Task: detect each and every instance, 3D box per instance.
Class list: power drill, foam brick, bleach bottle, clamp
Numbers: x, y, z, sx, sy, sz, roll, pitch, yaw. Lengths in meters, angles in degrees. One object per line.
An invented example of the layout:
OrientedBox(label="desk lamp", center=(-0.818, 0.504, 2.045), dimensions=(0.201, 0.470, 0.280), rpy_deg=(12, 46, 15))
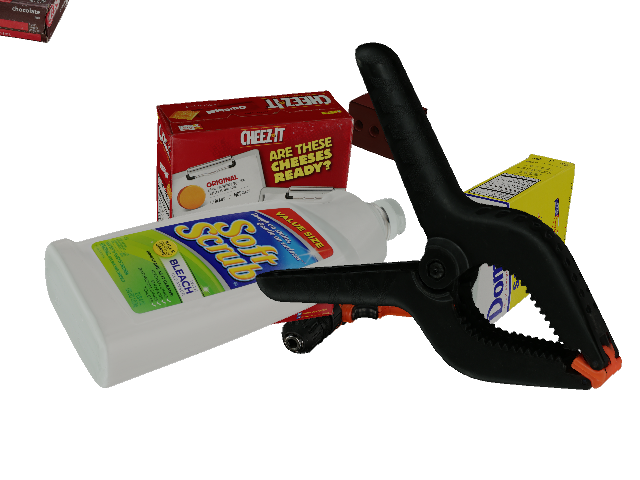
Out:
OrientedBox(label="power drill", center=(0.069, 0.078, 1.148), dimensions=(0.188, 0.057, 0.184), rpy_deg=(9, 29, 22))
OrientedBox(label="foam brick", center=(0.075, -0.132, 1.222), dimensions=(0.078, 0.053, 0.051), rpy_deg=(23, 35, 30))
OrientedBox(label="bleach bottle", center=(-0.054, 0.013, 0.741), dimensions=(0.250, 0.103, 0.068), rpy_deg=(-20, -33, -27))
OrientedBox(label="clamp", center=(0.068, 0.002, 0.565), dimensions=(0.210, 0.165, 0.036), rpy_deg=(29, 26, 25))

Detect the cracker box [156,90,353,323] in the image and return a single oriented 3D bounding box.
OrientedBox(label="cracker box", center=(-0.065, -0.023, 0.973), dimensions=(0.164, 0.214, 0.072), rpy_deg=(-8, 34, -19))

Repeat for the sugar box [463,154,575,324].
OrientedBox(label="sugar box", center=(0.136, 0.001, 0.792), dimensions=(0.048, 0.093, 0.175), rpy_deg=(13, 23, 27))

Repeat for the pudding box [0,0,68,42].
OrientedBox(label="pudding box", center=(-0.254, -0.208, 0.874), dimensions=(0.090, 0.039, 0.113), rpy_deg=(9, 36, -4))
